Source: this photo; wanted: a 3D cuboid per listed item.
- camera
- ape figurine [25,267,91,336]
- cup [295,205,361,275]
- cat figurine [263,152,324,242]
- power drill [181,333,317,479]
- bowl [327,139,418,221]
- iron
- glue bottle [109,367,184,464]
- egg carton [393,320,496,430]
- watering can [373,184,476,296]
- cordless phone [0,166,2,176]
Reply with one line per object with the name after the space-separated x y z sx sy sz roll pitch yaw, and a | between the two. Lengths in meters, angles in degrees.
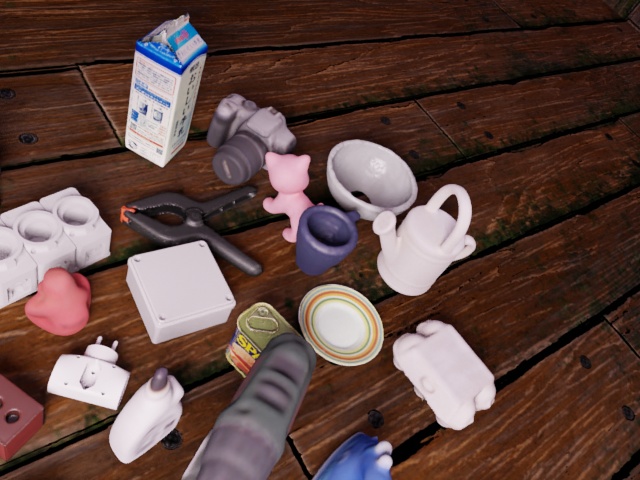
-0.126 -0.163 0.936 0.143 0.100 0.137 34 47 4 | camera
-0.305 0.065 0.672 0.078 0.092 0.076 -16 62 -34 | ape figurine
0.008 0.003 0.868 0.091 0.095 0.118 45 49 14 | cup
-0.038 -0.079 0.897 0.067 0.117 0.127 -23 66 -37 | cat figurine
-0.080 0.211 0.580 0.075 0.208 0.230 29 47 0 | power drill
0.080 -0.091 0.992 0.168 0.074 0.167 13 49 -15 | bowl
0.039 0.301 0.609 0.119 0.141 0.258 25 47 -5 | iron
-0.173 0.172 0.592 0.037 0.173 0.078 46 49 15 | glue bottle
0.174 0.189 0.813 0.107 0.069 0.150 -24 66 -37 | egg carton
0.165 -0.004 0.880 0.173 0.194 0.100 -12 59 -32 | watering can
-0.452 -0.092 0.667 0.094 0.185 0.148 29 47 -1 | cordless phone
